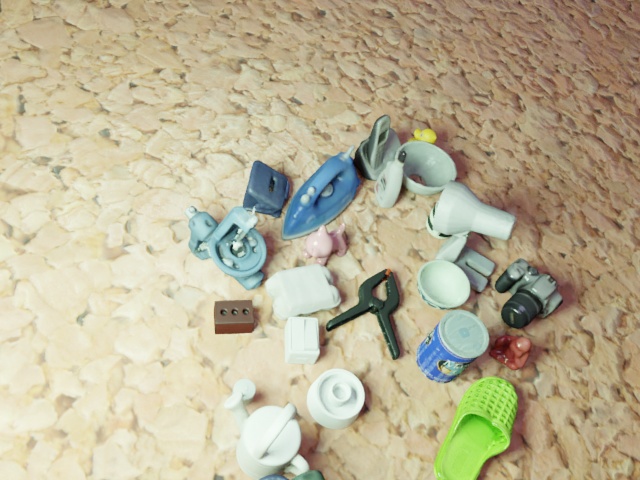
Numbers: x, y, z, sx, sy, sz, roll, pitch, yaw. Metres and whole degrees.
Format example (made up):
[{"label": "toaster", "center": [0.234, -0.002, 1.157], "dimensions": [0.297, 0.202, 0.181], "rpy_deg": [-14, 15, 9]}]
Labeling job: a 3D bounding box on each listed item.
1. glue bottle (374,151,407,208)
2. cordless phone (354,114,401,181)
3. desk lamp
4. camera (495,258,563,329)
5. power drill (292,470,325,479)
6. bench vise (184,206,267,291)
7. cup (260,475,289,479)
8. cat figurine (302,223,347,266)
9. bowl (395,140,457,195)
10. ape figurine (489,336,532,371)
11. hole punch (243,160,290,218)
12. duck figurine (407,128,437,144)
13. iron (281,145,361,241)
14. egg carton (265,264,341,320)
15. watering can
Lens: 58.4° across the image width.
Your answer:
[{"label": "glue bottle", "center": [0.176, -0.155, 1.388], "dimensions": [0.037, 0.173, 0.078], "rpy_deg": [-7, 58, -19]}, {"label": "cordless phone", "center": [0.164, -0.251, 1.443], "dimensions": [0.094, 0.185, 0.148], "rpy_deg": [39, 55, 13]}, {"label": "desk lamp", "center": [0.340, -0.016, 1.310], "dimensions": [0.203, 0.213, 0.118], "rpy_deg": [31, 54, 7]}, {"label": "camera", "center": [0.469, 0.127, 1.315], "dimensions": [0.137, 0.101, 0.143], "rpy_deg": [-34, 70, -31]}, {"label": "power drill", "center": [0.007, 0.481, 0.876], "dimensions": [0.076, 0.208, 0.229], "rpy_deg": [-12, 60, -22]}, {"label": "bench vise", "center": [-0.196, -0.006, 1.154], "dimensions": [0.207, 0.219, 0.121], "rpy_deg": [23, 53, 2]}, {"label": "cup", "center": [-0.070, 0.441, 0.954], "dimensions": [0.118, 0.095, 0.091], "rpy_deg": [-22, 64, -27]}, {"label": "cat figurine", "center": [0.012, 0.005, 1.266], "dimensions": [0.128, 0.117, 0.067], "rpy_deg": [-34, 70, -32]}, {"label": "bowl", "center": [0.264, -0.174, 1.485], "dimensions": [0.167, 0.074, 0.167], "rpy_deg": [7, 54, -10]}, {"label": "ape figurine", "center": [0.421, 0.235, 1.232], "dimensions": [0.076, 0.092, 0.077], "rpy_deg": [-4, 57, -17]}, {"label": "hole punch", "center": [-0.121, -0.121, 1.334], "dimensions": [0.101, 0.091, 0.108], "rpy_deg": [12, 54, -7]}, {"label": "duck figurine", "center": [0.287, -0.258, 1.543], "dimensions": [0.104, 0.086, 0.078], "rpy_deg": [40, 56, 14]}, {"label": "iron", "center": [0.002, -0.115, 1.332], "dimensions": [0.118, 0.141, 0.259], "rpy_deg": [35, 54, 10]}, {"label": "egg carton", "center": [-0.036, 0.110, 1.210], "dimensions": [0.150, 0.069, 0.107], "rpy_deg": [-11, 60, -22]}, {"label": "watering can", "center": [-0.089, 0.330, 0.964], "dimensions": [0.173, 0.194, 0.101], "rpy_deg": [20, 53, -1]}]
